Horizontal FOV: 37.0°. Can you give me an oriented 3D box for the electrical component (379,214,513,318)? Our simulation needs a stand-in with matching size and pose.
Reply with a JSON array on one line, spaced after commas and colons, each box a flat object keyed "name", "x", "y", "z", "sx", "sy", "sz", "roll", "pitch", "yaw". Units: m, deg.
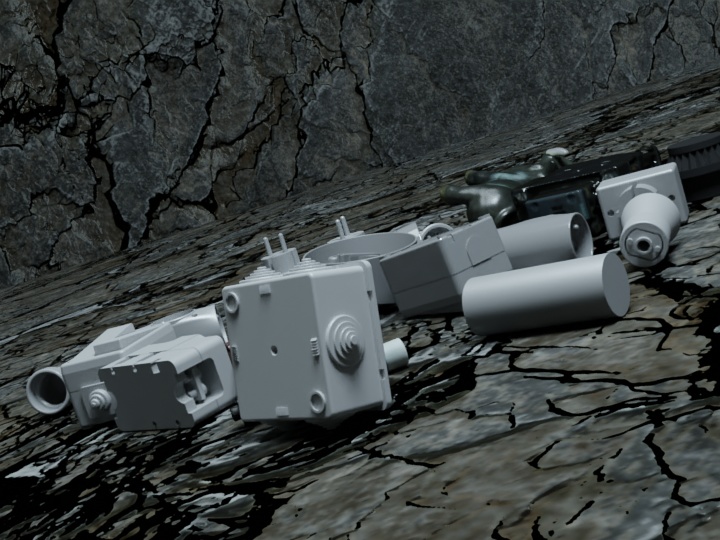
[{"name": "electrical component", "x": 0.066, "y": 0.003, "z": 0.854, "sx": 0.062, "sy": 0.061, "sz": 0.096, "roll": -24, "pitch": 3, "yaw": -37}]

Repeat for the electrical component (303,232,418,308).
[{"name": "electrical component", "x": 0.000, "y": 0.000, "z": 0.928, "sx": 0.099, "sy": 0.064, "sz": 0.099, "roll": 0, "pitch": 3, "yaw": 0}]

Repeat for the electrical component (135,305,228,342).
[{"name": "electrical component", "x": -0.162, "y": 0.061, "z": 0.980, "sx": 0.077, "sy": 0.044, "sz": 0.079, "roll": -18, "pitch": 8, "yaw": -3}]

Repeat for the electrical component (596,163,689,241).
[{"name": "electrical component", "x": 0.234, "y": -0.053, "z": 0.894, "sx": 0.066, "sy": 0.047, "sz": 0.077, "roll": -14, "pitch": 9, "yaw": 22}]

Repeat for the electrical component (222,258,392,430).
[{"name": "electrical component", "x": -0.034, "y": 0.045, "z": 0.641, "sx": 0.100, "sy": 0.099, "sz": 0.048, "roll": -10, "pitch": -1, "yaw": 44}]

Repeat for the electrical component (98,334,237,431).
[{"name": "electrical component", "x": -0.134, "y": 0.080, "z": 0.773, "sx": 0.089, "sy": 0.050, "sz": 0.056, "roll": -10, "pitch": 12, "yaw": 42}]

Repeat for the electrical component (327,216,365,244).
[{"name": "electrical component", "x": -0.009, "y": -0.015, "z": 1.045, "sx": 0.047, "sy": 0.075, "sz": 0.083, "roll": -15, "pitch": 9, "yaw": 17}]

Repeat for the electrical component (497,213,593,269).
[{"name": "electrical component", "x": 0.152, "y": -0.023, "z": 0.876, "sx": 0.077, "sy": 0.043, "sz": 0.079, "roll": -12, "pitch": 10, "yaw": 35}]

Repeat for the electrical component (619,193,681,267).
[{"name": "electrical component", "x": 0.213, "y": -0.028, "z": 0.796, "sx": 0.044, "sy": 0.044, "sz": 0.065, "roll": -14, "pitch": 14, "yaw": 24}]

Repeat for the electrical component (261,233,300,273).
[{"name": "electrical component", "x": -0.077, "y": 0.001, "z": 1.085, "sx": 0.083, "sy": 0.075, "sz": 0.047, "roll": -13, "pitch": 10, "yaw": 30}]

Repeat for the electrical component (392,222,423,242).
[{"name": "electrical component", "x": 0.039, "y": -0.010, "z": 0.996, "sx": 0.047, "sy": 0.055, "sz": 0.055, "roll": -21, "pitch": 8, "yaw": 4}]

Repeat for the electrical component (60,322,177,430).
[{"name": "electrical component", "x": -0.187, "y": 0.080, "z": 0.844, "sx": 0.062, "sy": 0.061, "sz": 0.096, "roll": -14, "pitch": 9, "yaw": 21}]

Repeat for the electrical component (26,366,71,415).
[{"name": "electrical component", "x": -0.264, "y": 0.102, "z": 0.940, "sx": 0.040, "sy": 0.040, "sz": 0.046, "roll": -16, "pitch": 2, "yaw": 9}]

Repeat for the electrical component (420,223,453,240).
[{"name": "electrical component", "x": 0.067, "y": -0.022, "z": 1.061, "sx": 0.044, "sy": 0.044, "sz": 0.065, "roll": -20, "pitch": 4, "yaw": -17}]
